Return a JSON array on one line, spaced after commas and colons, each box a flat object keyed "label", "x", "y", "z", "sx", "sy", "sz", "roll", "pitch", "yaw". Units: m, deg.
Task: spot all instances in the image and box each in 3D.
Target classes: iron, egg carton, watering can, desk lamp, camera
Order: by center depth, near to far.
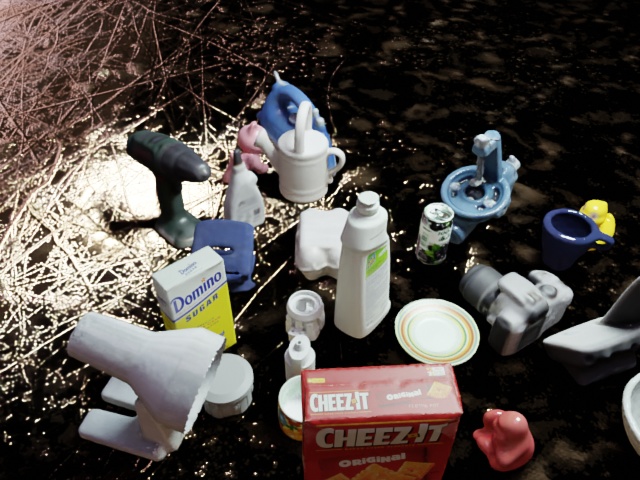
[{"label": "desk lamp", "x": -0.214, "y": 0.181, "z": 0.707, "sx": 0.203, "sy": 0.214, "sz": 0.118, "roll": 11, "pitch": 43, "yaw": 11}, {"label": "camera", "x": 0.301, "y": 0.086, "z": 0.905, "sx": 0.143, "sy": 0.101, "sz": 0.136, "roll": -25, "pitch": 48, "yaw": -25}, {"label": "egg carton", "x": 0.009, "y": 0.004, "z": 1.013, "sx": 0.107, "sy": 0.069, "sz": 0.150, "roll": 0, "pitch": 42, "yaw": -1}, {"label": "watering can", "x": -0.041, "y": -0.176, "z": 1.117, "sx": 0.173, "sy": 0.194, "sz": 0.100, "roll": -6, "pitch": 43, "yaw": -8}, {"label": "iron", "x": -0.039, "y": -0.259, "z": 1.246, "sx": 0.119, "sy": 0.141, "sz": 0.257, "roll": -24, "pitch": 48, "yaw": -25}]

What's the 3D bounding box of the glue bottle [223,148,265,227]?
[{"label": "glue bottle", "x": -0.142, "y": -0.091, "z": 1.037, "sx": 0.078, "sy": 0.173, "sz": 0.037, "roll": -26, "pitch": 49, "yaw": -26}]

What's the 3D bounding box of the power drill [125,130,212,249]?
[{"label": "power drill", "x": -0.254, "y": -0.092, "z": 1.009, "sx": 0.076, "sy": 0.208, "sz": 0.228, "roll": -34, "pitch": 53, "yaw": -32}]

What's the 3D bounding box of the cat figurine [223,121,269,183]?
[{"label": "cat figurine", "x": -0.150, "y": -0.187, "z": 1.183, "sx": 0.067, "sy": 0.118, "sz": 0.128, "roll": 19, "pitch": 46, "yaw": 19}]

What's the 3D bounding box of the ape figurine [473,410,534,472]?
[{"label": "ape figurine", "x": 0.239, "y": 0.249, "z": 0.732, "sx": 0.076, "sy": 0.092, "sz": 0.078, "roll": 14, "pitch": 44, "yaw": 14}]

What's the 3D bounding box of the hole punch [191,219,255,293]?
[{"label": "hole punch", "x": -0.162, "y": 0.027, "z": 0.968, "sx": 0.108, "sy": 0.091, "sz": 0.101, "roll": 2, "pitch": 42, "yaw": 1}]

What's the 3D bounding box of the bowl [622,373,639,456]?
[{"label": "bowl", "x": 0.470, "y": 0.255, "z": 0.744, "sx": 0.167, "sy": 0.075, "sz": 0.167, "roll": 1, "pitch": 42, "yaw": 0}]

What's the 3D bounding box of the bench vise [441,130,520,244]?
[{"label": "bench vise", "x": 0.296, "y": -0.122, "z": 1.045, "sx": 0.121, "sy": 0.220, "sz": 0.208, "roll": 19, "pitch": 45, "yaw": 19}]

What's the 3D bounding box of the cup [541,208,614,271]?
[{"label": "cup", "x": 0.438, "y": 0.010, "z": 0.996, "sx": 0.117, "sy": 0.095, "sz": 0.092, "roll": 19, "pitch": 45, "yaw": 19}]

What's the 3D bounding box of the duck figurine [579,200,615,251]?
[{"label": "duck figurine", "x": 0.502, "y": -0.036, "z": 1.054, "sx": 0.105, "sy": 0.086, "sz": 0.077, "roll": -16, "pitch": 45, "yaw": -17}]

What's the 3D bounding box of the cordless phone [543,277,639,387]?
[{"label": "cordless phone", "x": 0.414, "y": 0.111, "z": 0.818, "sx": 0.148, "sy": 0.185, "sz": 0.094, "roll": -18, "pitch": 45, "yaw": -19}]
